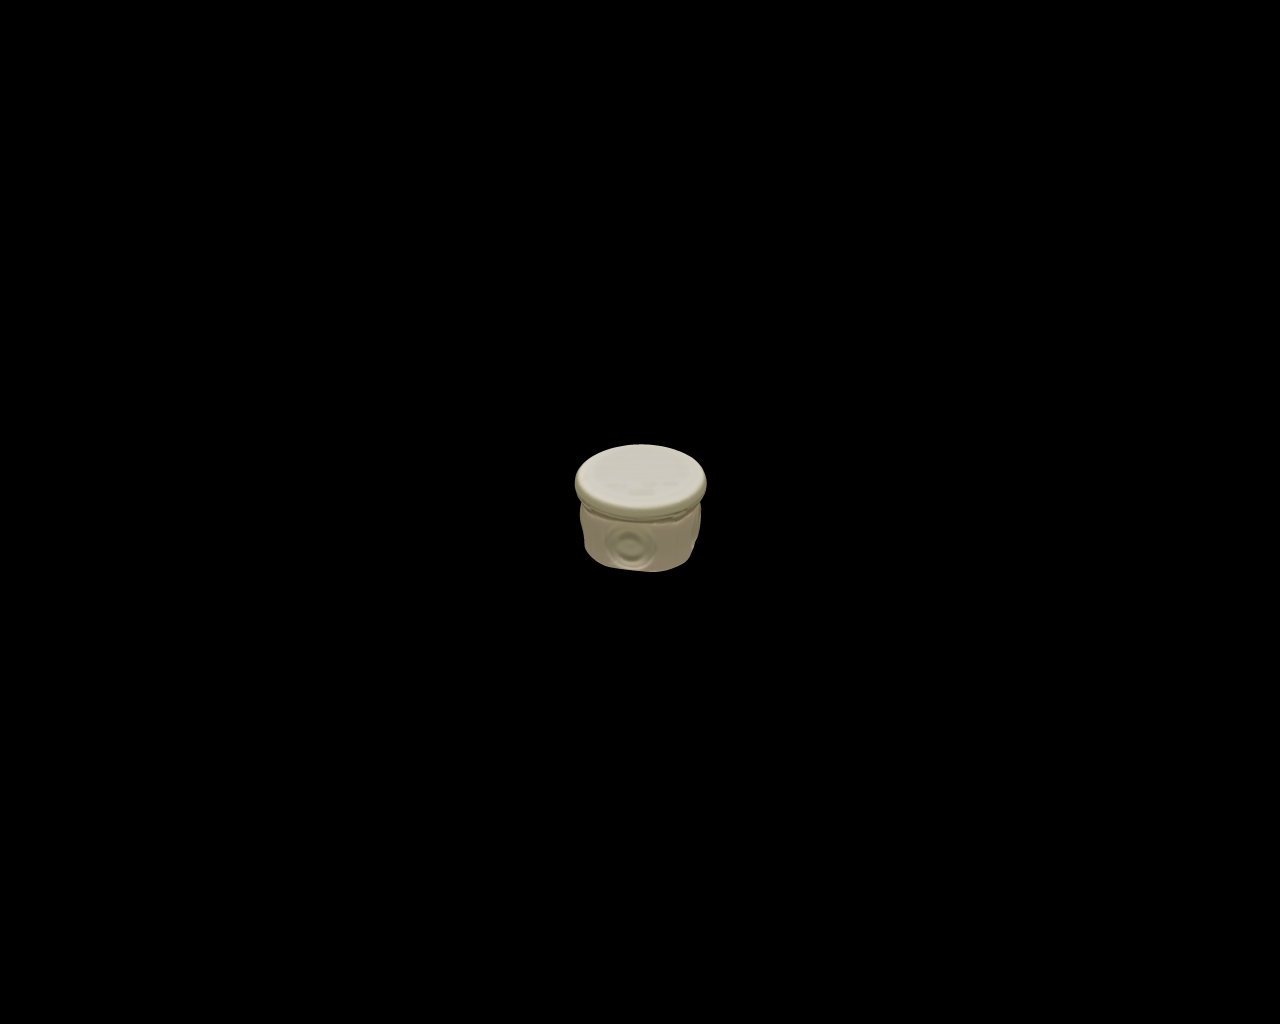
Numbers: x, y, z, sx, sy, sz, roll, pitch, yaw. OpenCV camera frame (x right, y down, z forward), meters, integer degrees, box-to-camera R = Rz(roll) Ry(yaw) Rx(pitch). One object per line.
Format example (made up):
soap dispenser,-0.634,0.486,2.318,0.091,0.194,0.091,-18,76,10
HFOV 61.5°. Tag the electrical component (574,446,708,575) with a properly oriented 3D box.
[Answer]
electrical component,0.001,-0.003,0.650,0.080,0.050,0.080,0,32,0
